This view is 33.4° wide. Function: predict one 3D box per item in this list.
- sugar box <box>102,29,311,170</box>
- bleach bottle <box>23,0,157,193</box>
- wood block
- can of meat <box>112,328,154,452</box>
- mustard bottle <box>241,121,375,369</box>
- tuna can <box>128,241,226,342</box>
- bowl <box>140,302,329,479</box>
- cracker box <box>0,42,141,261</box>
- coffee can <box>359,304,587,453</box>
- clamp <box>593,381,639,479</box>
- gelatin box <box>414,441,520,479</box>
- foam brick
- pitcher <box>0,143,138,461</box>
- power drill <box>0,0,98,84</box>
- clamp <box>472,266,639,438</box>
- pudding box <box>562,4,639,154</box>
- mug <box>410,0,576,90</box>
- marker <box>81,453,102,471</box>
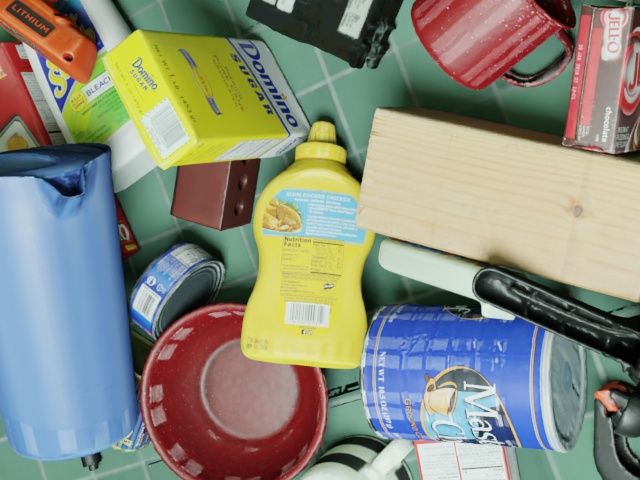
[{"bbox_3d":[-0.078,-0.107,0.806,0.048,0.175,0.093,-31,83,29],"label":"sugar box"},{"bbox_3d":[-0.216,-0.170,0.929,0.103,0.068,0.251,-35,81,17],"label":"bleach bottle"},{"bbox_3d":[0.140,-0.031,0.754,0.206,0.090,0.091,16,103,25],"label":"wood block"},{"bbox_3d":[-0.184,0.131,0.964,0.102,0.057,0.084,30,112,20],"label":"can of meat"},{"bbox_3d":[-0.006,0.001,0.832,0.096,0.058,0.191,5,80,-1],"label":"mustard bottle"},{"bbox_3d":[-0.121,0.044,0.902,0.034,0.086,0.086,36,112,19],"label":"tuna can"},{"bbox_3d":[-0.066,0.129,0.891,0.162,0.055,0.162,1,93,13],"label":"bowl"},{"bbox_3d":[-0.279,-0.049,0.978,0.164,0.072,0.214,-27,86,28],"label":"cracker box"},{"bbox_3d":[0.113,0.098,0.779,0.140,0.102,0.103,-1,97,28],"label":"coffee can"},{"bbox_3d":[0.257,0.175,0.752,0.120,0.039,0.171,-26,85,28],"label":"clamp"},{"bbox_3d":[0.118,0.188,0.832,0.073,0.030,0.089,-10,91,27],"label":"gelatin box"},{"bbox_3d":[-0.085,-0.054,0.888,0.051,0.052,0.078,16,106,24],"label":"foam brick"},{"bbox_3d":[-0.222,0.046,0.864,0.145,0.149,0.243,-4,105,7],"label":"pitcher"},{"bbox_3d":[-0.167,-0.223,0.867,0.184,0.057,0.187,34,83,13],"label":"power drill"},{"bbox_3d":[0.214,0.080,0.676,0.036,0.209,0.165,-67,27,20],"label":"clamp"},{"bbox_3d":[0.198,-0.105,0.700,0.039,0.113,0.090,12,103,28],"label":"pudding box"},{"bbox_3d":[0.127,-0.153,0.752,0.117,0.093,0.082,37,124,-22],"label":"mug"},{"bbox_3d":[-0.232,0.161,1.013,0.020,0.020,0.121,-18,89,28],"label":"marker"}]
